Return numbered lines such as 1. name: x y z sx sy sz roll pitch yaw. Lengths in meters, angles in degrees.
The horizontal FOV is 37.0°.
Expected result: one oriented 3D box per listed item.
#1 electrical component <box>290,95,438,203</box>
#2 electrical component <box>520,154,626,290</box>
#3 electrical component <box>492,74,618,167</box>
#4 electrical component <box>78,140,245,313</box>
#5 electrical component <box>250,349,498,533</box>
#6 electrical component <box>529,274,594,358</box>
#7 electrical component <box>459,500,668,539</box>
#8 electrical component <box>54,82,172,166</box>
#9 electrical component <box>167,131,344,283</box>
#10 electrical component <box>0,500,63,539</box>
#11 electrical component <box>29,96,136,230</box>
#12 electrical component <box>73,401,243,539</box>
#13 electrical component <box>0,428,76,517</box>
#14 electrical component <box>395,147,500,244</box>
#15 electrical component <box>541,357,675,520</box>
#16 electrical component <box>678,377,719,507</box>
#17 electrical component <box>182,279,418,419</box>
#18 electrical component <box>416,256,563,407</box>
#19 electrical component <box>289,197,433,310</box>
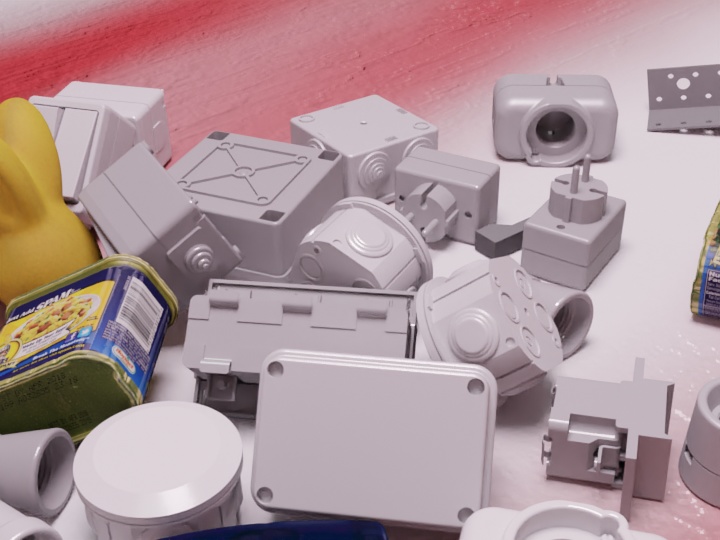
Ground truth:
1. electrical component: 0.003 -0.092 0.824 0.100 0.048 0.100 -21 37 -29
2. electrical component: 0.144 -0.039 0.714 0.047 0.076 0.066 19 38 27
3. electrical component: 0.154 -0.120 0.857 0.095 0.053 0.059 1 33 4
4. electrical component: -0.120 -0.020 0.644 0.061 0.061 0.096 -41 48 -5
5. electrical component: 0.008 0.081 0.521 0.113 0.078 0.057 4 -3 8
6. electrical component: 0.104 0.022 0.657 0.044 0.044 0.065 -24 35 -31
7. electrical component: 0.088 0.140 0.461 0.095 0.059 0.053 7 34 13
8. electrical component: -0.204 -0.106 0.841 0.096 0.061 0.061 7 34 12
9. electrical component: -0.079 -0.044 0.748 0.109 0.056 0.108 12 36 19
10. electrical component: -0.168 0.130 0.503 0.046 0.040 0.040 19 38 36
11. electrical component: -0.207 -0.070 0.761 0.062 0.096 0.061 8 -8 14
12. electrical component: -0.096 0.106 0.526 0.080 0.051 0.080 -1 33 1
13. electrical component: -0.184 0.100 0.547 0.065 0.044 0.044 2 33 13
14. electrical component: 0.053 -0.045 0.752 0.066 0.047 0.076 16 37 24
15. electrical component: 0.129 0.085 0.560 0.064 0.042 0.081 5 33 15
16. electrical component: 0.194 0.087 0.548 0.055 0.047 0.055 -1 33 1
17. electrical component: -0.032 0.043 0.596 0.121 0.063 0.078 4 74 7
18. electrical component: 0.071 0.034 0.595 0.051 0.080 0.080 -30 23 26
19. electrical component: 0.000 0.000 0.659 0.080 0.080 0.051 19 44 28
